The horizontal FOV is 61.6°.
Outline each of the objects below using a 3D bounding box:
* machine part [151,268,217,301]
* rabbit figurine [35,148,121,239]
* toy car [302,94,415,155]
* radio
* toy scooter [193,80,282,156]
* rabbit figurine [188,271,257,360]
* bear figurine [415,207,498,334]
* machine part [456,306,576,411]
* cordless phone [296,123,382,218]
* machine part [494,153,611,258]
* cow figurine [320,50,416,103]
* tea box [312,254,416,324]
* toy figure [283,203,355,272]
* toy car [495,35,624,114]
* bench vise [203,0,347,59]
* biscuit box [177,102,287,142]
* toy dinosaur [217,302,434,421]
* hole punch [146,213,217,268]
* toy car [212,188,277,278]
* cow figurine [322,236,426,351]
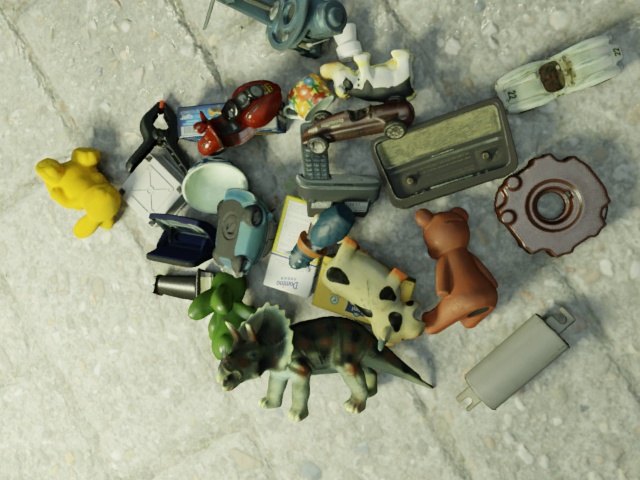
[{"bbox_3d":[-0.267,0.094,1.074,0.139,0.039,0.084,1,102,11],"label":"machine part"},{"bbox_3d":[-0.456,-0.082,1.049,0.173,0.122,0.162,23,121,30],"label":"rabbit figurine"},{"bbox_3d":[0.061,-0.202,0.925,0.202,0.053,0.089,-6,49,19],"label":"toy car"},{"bbox_3d":[0.213,-0.142,0.929,0.230,0.073,0.131,-18,89,14],"label":"radio"},{"bbox_3d":[-0.149,-0.209,0.915,0.184,0.135,0.075,-37,84,12],"label":"toy scooter"},{"bbox_3d":[-0.176,0.135,1.011,0.121,0.159,0.170,-20,73,23],"label":"rabbit figurine"},{"bbox_3d":[0.222,0.047,0.930,0.132,0.120,0.196,-59,45,50],"label":"bear figurine"},{"bbox_3d":[0.335,0.208,0.920,0.243,0.079,0.079,-44,83,11],"label":"machine part"},{"bbox_3d":[0.029,-0.136,0.970,0.147,0.088,0.184,-1,60,-7],"label":"cordless phone"},{"bbox_3d":[0.389,-0.058,0.903,0.179,0.056,0.179,1,94,11],"label":"machine part"},{"bbox_3d":[0.085,-0.280,0.957,0.167,0.068,0.098,-4,98,14],"label":"cow figurine"},{"bbox_3d":[0.081,0.094,0.977,0.170,0.068,0.098,15,95,11],"label":"tea box"},{"bbox_3d":[-0.001,-0.001,0.940,0.154,0.058,0.064,-43,77,34],"label":"toy figure"},{"bbox_3d":[0.394,-0.271,0.888,0.202,0.056,0.073,-20,88,14],"label":"toy car"},{"bbox_3d":[-0.078,-0.378,0.896,0.224,0.240,0.128,36,113,51],"label":"bench vise"},{"bbox_3d":[-0.168,-0.226,1.019,0.203,0.063,0.059,-2,94,14],"label":"biscuit box"},{"bbox_3d":[0.009,0.198,0.934,0.405,0.131,0.192,-4,95,-22],"label":"toy dinosaur"},{"bbox_3d":[-0.258,-0.008,1.024,0.142,0.116,0.092,6,101,14],"label":"hole punch"},{"bbox_3d":[-0.131,-0.012,0.999,0.109,0.103,0.161,13,97,46],"label":"toy car"},{"bbox_3d":[0.091,0.097,0.897,0.195,0.085,0.127,35,92,7],"label":"cow figurine"}]
